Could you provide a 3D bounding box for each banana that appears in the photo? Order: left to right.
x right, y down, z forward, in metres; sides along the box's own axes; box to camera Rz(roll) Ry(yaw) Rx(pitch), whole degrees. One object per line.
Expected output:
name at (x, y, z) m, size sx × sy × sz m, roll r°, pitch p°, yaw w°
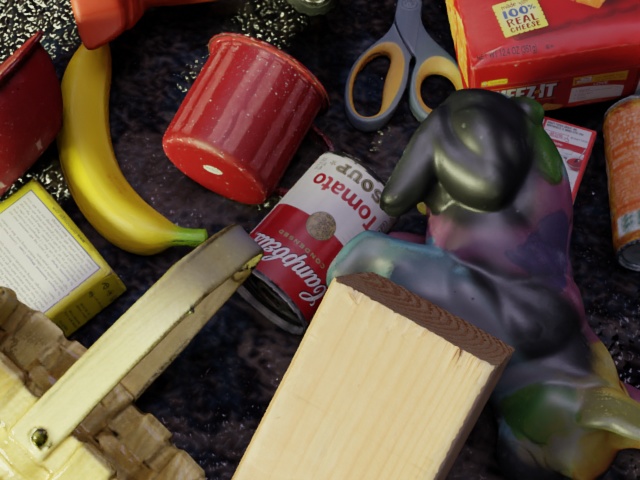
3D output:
banana at (-0.146, -0.059, 0.739) m, size 0.069 × 0.037 × 0.198 m, roll -21°, pitch 64°, yaw -19°

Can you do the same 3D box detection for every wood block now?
wood block at (0.010, 0.128, 0.555) m, size 0.091 × 0.090 × 0.206 m, roll 29°, pitch 98°, yaw 14°

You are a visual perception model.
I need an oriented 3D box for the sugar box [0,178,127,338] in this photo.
sugar box at (-0.223, 0.051, 0.685) m, size 0.176 × 0.048 × 0.093 m, roll -40°, pitch 68°, yaw -11°

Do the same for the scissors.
scissors at (0.081, -0.158, 0.781) m, size 0.096 × 0.016 × 0.201 m, roll 21°, pitch 67°, yaw 11°

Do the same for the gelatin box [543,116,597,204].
gelatin box at (0.136, -0.042, 0.712) m, size 0.073 × 0.030 × 0.089 m, roll 18°, pitch 67°, yaw 14°

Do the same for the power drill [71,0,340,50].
power drill at (-0.072, -0.176, 0.734) m, size 0.187 × 0.057 × 0.184 m, roll -8°, pitch 21°, yaw 2°

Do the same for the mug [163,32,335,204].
mug at (-0.043, -0.071, 0.715) m, size 0.117 × 0.093 × 0.081 m, roll 34°, pitch 72°, yaw -20°

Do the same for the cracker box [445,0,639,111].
cracker box at (0.164, -0.196, 0.728) m, size 0.164 × 0.072 × 0.214 m, roll -8°, pitch 64°, yaw 2°

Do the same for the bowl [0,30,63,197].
bowl at (-0.222, -0.064, 0.705) m, size 0.055 × 0.162 × 0.162 m, roll 45°, pitch 70°, yaw -19°

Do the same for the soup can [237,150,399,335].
soup can at (-0.004, 0.001, 0.681) m, size 0.068 × 0.068 × 0.102 m, roll 35°, pitch 70°, yaw 19°
